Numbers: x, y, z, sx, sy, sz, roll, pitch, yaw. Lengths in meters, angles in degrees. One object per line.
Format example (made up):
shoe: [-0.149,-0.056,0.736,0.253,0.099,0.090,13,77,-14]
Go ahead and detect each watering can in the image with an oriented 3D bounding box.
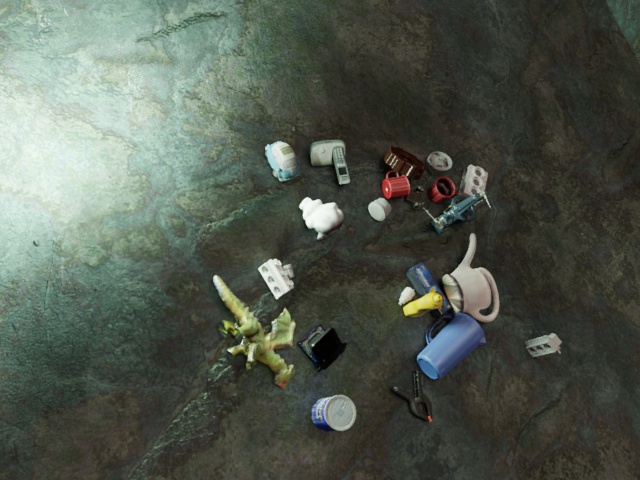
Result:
watering can: [0.567,0.151,1.981,0.225,0.102,0.352,-8,73,-22]

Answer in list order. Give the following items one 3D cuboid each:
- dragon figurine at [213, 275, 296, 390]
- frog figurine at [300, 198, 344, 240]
dragon figurine: [-0.192,0.290,1.687,0.244,0.120,0.415,-6,72,-39]
frog figurine: [0.006,-0.095,1.890,0.138,0.122,0.159,-34,94,-8]
